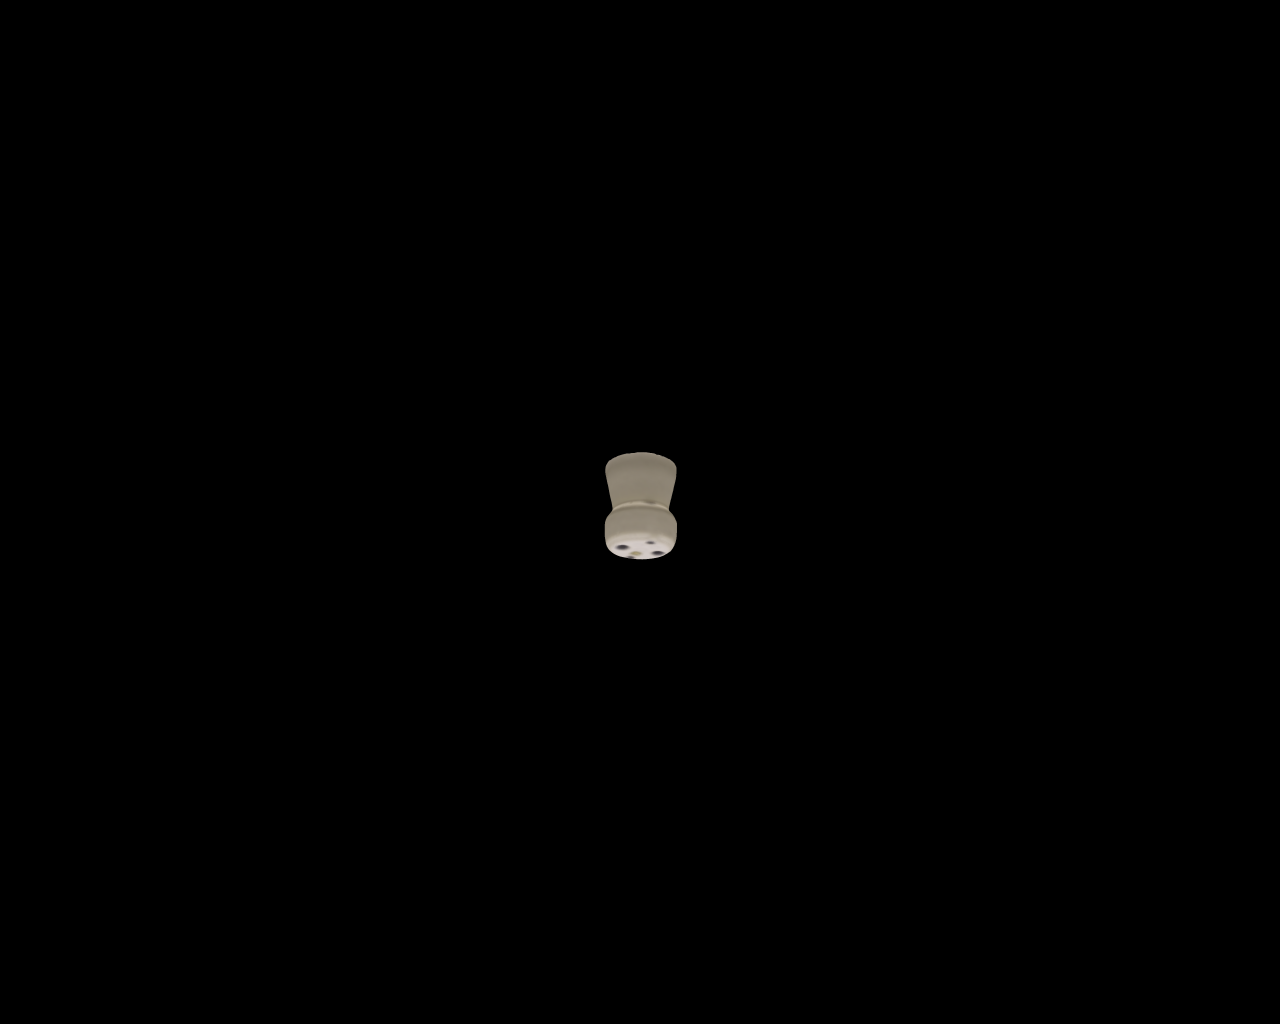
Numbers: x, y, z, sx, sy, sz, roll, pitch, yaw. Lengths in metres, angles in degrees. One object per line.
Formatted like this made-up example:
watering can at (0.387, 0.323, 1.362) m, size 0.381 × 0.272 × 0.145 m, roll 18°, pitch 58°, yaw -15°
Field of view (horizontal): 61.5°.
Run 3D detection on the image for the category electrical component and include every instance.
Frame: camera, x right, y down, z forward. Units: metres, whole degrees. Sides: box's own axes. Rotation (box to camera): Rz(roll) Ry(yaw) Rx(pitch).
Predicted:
electrical component at (0.001, -0.003, 0.650) m, size 0.045 × 0.055 × 0.044 m, roll 0°, pitch -22°, yaw 0°
